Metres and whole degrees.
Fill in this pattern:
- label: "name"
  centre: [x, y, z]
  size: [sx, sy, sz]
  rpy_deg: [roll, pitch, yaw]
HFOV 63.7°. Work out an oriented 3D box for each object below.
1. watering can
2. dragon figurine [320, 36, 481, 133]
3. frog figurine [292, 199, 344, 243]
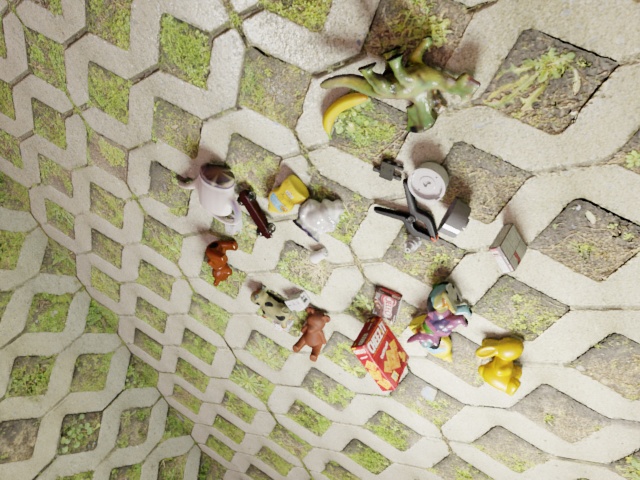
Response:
- label: "watering can"
  centre: [-0.416, -0.193, 1.916]
  size: [0.351, 0.105, 0.219]
  rpy_deg: [35, 136, 23]
- label: "dragon figurine"
  centre: [0.212, -0.372, 1.330]
  size: [0.408, 0.125, 0.239]
  rpy_deg: [-8, 126, 40]
- label: "frog figurine"
  centre: [0.005, -0.086, 1.714]
  size: [0.158, 0.123, 0.138]
  rpy_deg: [-44, 84, 11]
